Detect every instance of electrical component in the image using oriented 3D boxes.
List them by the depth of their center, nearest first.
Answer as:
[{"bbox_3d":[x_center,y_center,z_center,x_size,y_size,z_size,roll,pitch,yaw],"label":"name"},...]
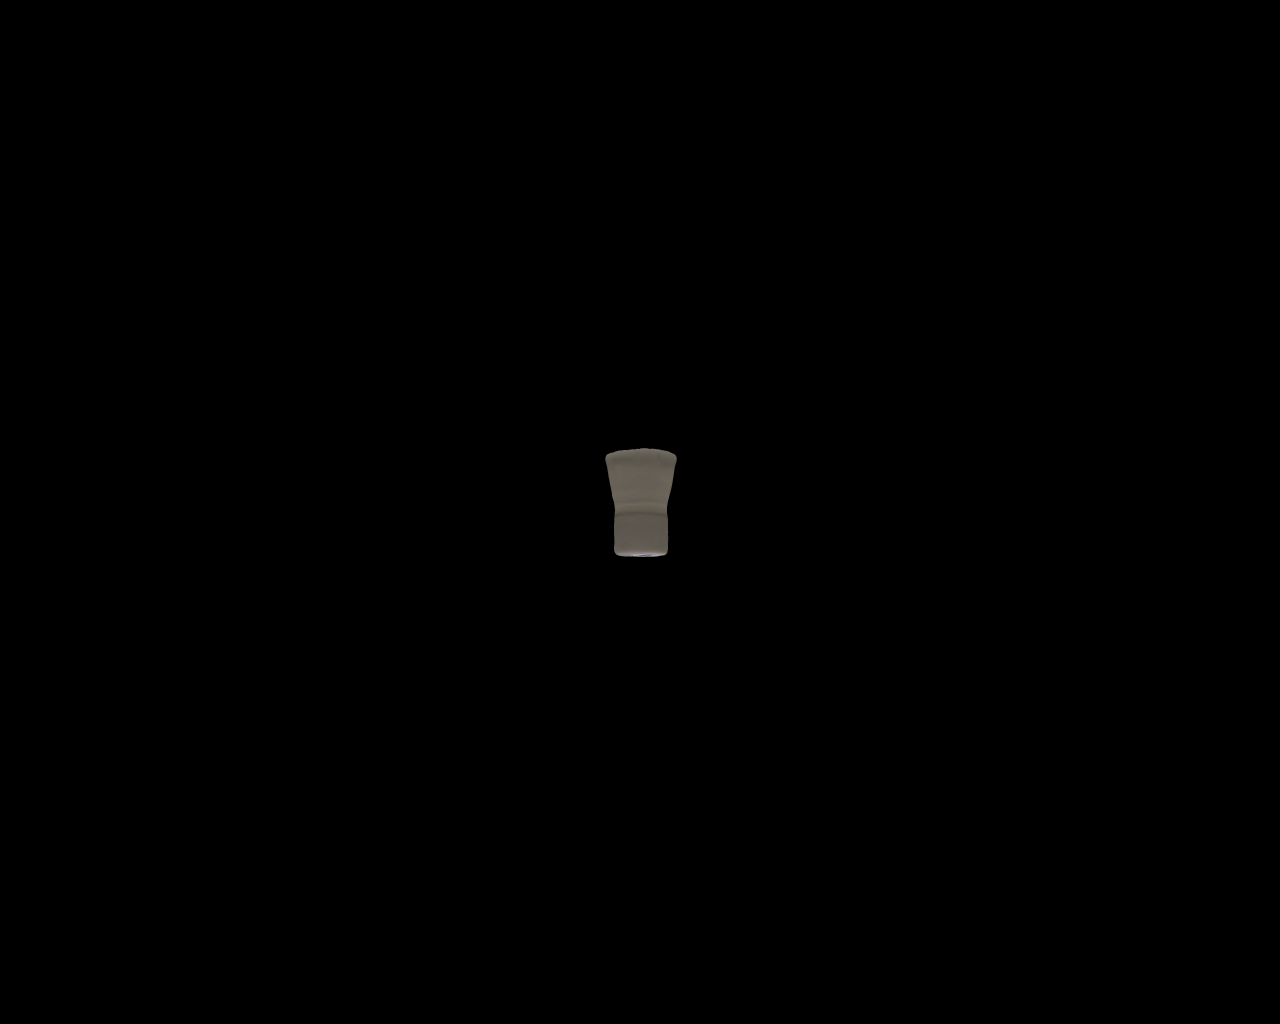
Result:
[{"bbox_3d":[0.001,-0.003,0.650,0.044,0.065,0.044,0,-6,0],"label":"electrical component"}]
